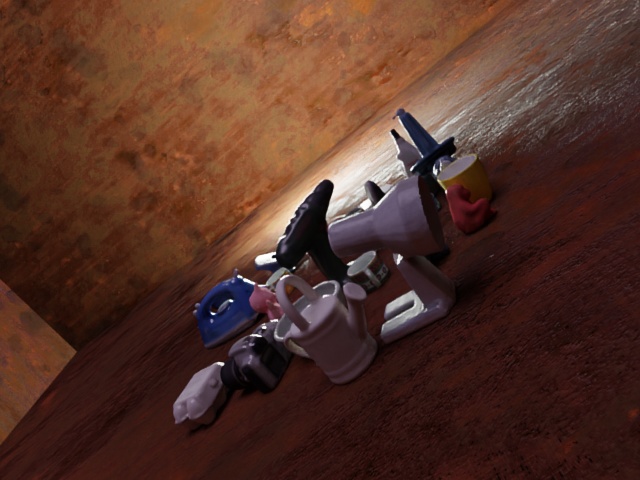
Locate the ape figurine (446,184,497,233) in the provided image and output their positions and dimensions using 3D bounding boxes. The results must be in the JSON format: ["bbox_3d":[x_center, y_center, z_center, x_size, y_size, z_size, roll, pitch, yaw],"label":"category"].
[{"bbox_3d":[0.269,-0.065,1.064,0.076,0.092,0.077,-40,14,-1],"label":"ape figurine"}]

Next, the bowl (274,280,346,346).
[{"bbox_3d":[-0.006,0.161,1.124,0.167,0.075,0.167,-37,14,12],"label":"bowl"}]

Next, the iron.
[{"bbox_3d":[-0.267,0.191,1.577,0.258,0.141,0.118,-35,15,19],"label":"iron"}]

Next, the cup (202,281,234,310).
[{"bbox_3d":[-0.299,0.194,1.750,0.117,0.095,0.092,-35,15,21],"label":"cup"}]

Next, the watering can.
[{"bbox_3d":[0.005,0.130,0.938,0.173,0.194,0.101,-39,14,7],"label":"watering can"}]

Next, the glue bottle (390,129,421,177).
[{"bbox_3d":[0.230,-0.210,1.446,0.078,0.173,0.037,-34,16,24],"label":"glue bottle"}]

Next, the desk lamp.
[{"bbox_3d":[0.126,0.027,0.899,0.203,0.214,0.118,-33,16,25],"label":"desk lamp"}]

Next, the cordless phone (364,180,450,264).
[{"bbox_3d":[0.145,-0.029,1.083,0.094,0.185,0.147,-41,14,-3],"label":"cordless phone"}]

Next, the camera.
[{"bbox_3d":[-0.140,0.241,1.171,0.136,0.101,0.143,-31,17,34],"label":"camera"}]

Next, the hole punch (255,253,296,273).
[{"bbox_3d":[-0.132,0.069,1.706,0.101,0.091,0.108,-38,14,9],"label":"hole punch"}]

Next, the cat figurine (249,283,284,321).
[{"bbox_3d":[-0.122,0.155,1.358,0.067,0.118,0.127,-43,14,-10],"label":"cat figurine"}]

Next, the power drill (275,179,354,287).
[{"bbox_3d":[0.012,0.005,1.281,0.230,0.208,0.075,-48,16,-30],"label":"power drill"}]

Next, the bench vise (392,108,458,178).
[{"bbox_3d":[0.255,-0.205,1.268,0.121,0.220,0.207,-42,14,-7],"label":"bench vise"}]

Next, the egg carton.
[{"bbox_3d":[-0.246,0.333,1.230,0.107,0.069,0.150,-31,17,34],"label":"egg carton"}]
